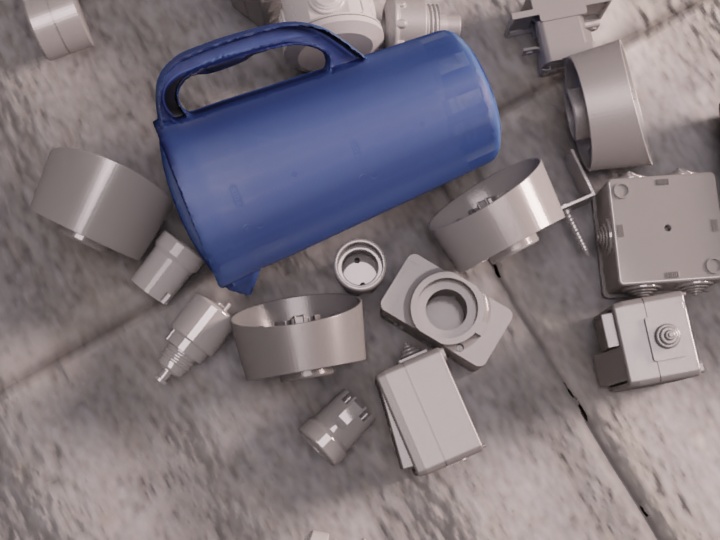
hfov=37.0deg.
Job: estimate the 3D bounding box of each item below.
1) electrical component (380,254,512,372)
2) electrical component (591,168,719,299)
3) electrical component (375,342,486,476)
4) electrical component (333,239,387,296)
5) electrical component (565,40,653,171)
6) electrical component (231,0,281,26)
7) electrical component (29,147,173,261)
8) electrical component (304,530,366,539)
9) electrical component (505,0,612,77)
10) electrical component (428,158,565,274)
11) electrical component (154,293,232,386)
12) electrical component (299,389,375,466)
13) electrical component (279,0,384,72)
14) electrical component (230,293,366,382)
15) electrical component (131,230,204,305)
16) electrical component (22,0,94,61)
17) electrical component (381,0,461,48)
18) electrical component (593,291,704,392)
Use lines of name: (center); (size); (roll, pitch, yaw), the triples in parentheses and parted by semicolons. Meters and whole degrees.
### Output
electrical component: (0.064, 0.033, 0.816); (0.089, 0.055, 0.050); (31, 81, 6)
electrical component: (0.231, -0.027, 0.830); (0.100, 0.048, 0.099); (-4, 79, -1)
electrical component: (0.044, 0.102, 0.800); (0.061, 0.061, 0.096); (-23, 80, -4)
electrical component: (0.000, 0.000, 0.827); (0.040, 0.046, 0.040); (0, 79, 0)
electrical component: (0.193, -0.125, 0.826); (0.064, 0.099, 0.099); (-11, 80, 4)
electrical component: (-0.092, -0.242, 0.862); (0.077, 0.065, 0.047); (38, 82, 7)
electrical component: (-0.196, -0.049, 0.810); (0.099, 0.099, 0.064); (25, 87, 5)
electrical component: (-0.021, 0.222, 0.787); (0.055, 0.048, 0.066); (29, 81, -2)
electrical component: (0.161, -0.191, 0.864); (0.081, 0.042, 0.063); (-12, 83, -1)
electrical component: (0.103, -0.041, 0.811); (0.099, 0.099, 0.064); (-28, 87, -5)
electrical component: (-0.128, 0.054, 0.820); (0.040, 0.040, 0.078); (36, 82, 6)
electrical component: (-0.017, 0.118, 0.810); (0.040, 0.040, 0.046); (44, 76, 7)
electrical component: (-0.025, -0.193, 0.846); (0.080, 0.080, 0.051); (-12, 74, -2)
electrical component: (-0.044, 0.048, 0.795); (0.099, 0.099, 0.064); (-10, 86, -2)
electrical component: (-0.149, -0.001, 0.832); (0.040, 0.040, 0.046); (37, 87, 6)
electrical component: (-0.240, -0.244, 0.869); (0.074, 0.052, 0.138); (-21, 80, -4)
electrical component: (0.049, -0.196, 0.864); (0.062, 0.048, 0.048); (0, 80, -7)
electrical component: (0.208, 0.054, 0.791); (0.061, 0.096, 0.061); (-10, 80, 0)
